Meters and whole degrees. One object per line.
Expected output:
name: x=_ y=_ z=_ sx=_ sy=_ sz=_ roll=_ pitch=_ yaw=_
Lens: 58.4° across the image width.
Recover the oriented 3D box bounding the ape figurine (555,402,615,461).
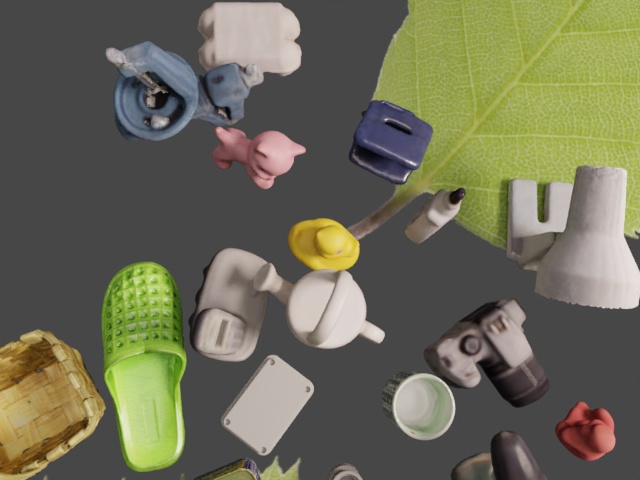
ape figurine: x=0.368 y=0.264 z=0.777 sx=0.078 sy=0.092 sz=0.076 roll=-1 pitch=81 yaw=-5

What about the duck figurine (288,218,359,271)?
duck figurine: x=0.007 y=0.003 z=0.794 sx=0.104 sy=0.086 sz=0.077 roll=17 pitch=80 yaw=-1

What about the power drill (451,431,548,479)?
power drill: x=0.233 y=0.329 z=0.696 sx=0.075 sy=0.208 sz=0.229 roll=-23 pitch=83 yaw=-8

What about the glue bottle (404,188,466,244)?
glue bottle: x=0.163 y=-0.041 z=0.770 sx=0.037 sy=0.173 sz=0.078 roll=40 pitch=80 yaw=3

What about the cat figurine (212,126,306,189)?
cat figurine: x=-0.088 y=-0.123 z=0.792 sx=0.128 sy=0.117 sz=0.067 roll=24 pitch=79 yaw=0

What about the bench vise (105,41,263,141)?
bench vise: x=-0.186 y=-0.214 z=0.747 sx=0.207 sy=0.219 sz=0.121 roll=-34 pitch=84 yaw=-9

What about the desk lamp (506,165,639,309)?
desk lamp: x=0.329 y=-0.006 z=0.757 sx=0.118 sy=0.213 sz=0.203 roll=4 pitch=80 yaw=-4

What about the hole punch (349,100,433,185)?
hole punch: x=0.102 y=-0.149 z=0.825 sx=0.108 sy=0.091 sz=0.101 roll=25 pitch=79 yaw=0

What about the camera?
camera: x=0.239 y=0.166 z=0.779 sx=0.143 sy=0.100 sz=0.137 roll=-33 pitch=85 yaw=-9

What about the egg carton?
egg carton: x=-0.103 y=-0.293 z=0.843 sx=0.150 sy=0.069 sz=0.107 roll=-3 pitch=81 yaw=-5

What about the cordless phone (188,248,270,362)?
cordless phone: x=-0.116 y=0.079 z=0.721 sx=0.094 sy=0.185 sz=0.148 roll=11 pitch=80 yaw=-2

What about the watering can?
watering can: x=0.000 y=0.086 z=0.725 sx=0.173 sy=0.194 sz=0.101 roll=5 pitch=80 yaw=-4
